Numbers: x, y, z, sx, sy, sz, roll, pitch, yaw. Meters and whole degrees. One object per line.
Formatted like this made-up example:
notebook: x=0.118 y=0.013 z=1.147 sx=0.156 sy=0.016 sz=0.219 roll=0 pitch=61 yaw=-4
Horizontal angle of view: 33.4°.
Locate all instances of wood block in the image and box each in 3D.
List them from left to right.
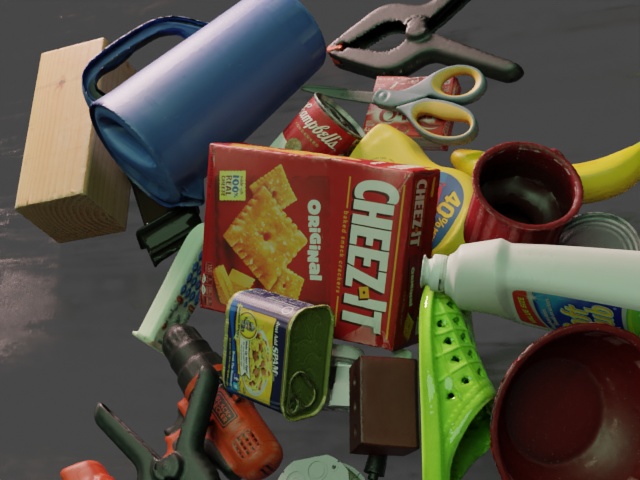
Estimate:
wood block: x=-0.267 y=-0.112 z=1.200 sx=0.091 sy=0.090 sz=0.206 roll=-10 pitch=60 yaw=20

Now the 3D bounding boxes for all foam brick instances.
foam brick: x=0.054 y=0.144 z=0.916 sx=0.051 sy=0.053 sz=0.078 roll=4 pitch=69 yaw=-9

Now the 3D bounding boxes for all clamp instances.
clamp: x=-0.122 y=0.193 z=0.937 sx=0.120 sy=0.039 sz=0.171 roll=-31 pitch=65 yaw=8
clamp: x=0.111 y=-0.225 z=1.128 sx=0.210 sy=0.036 sz=0.164 roll=-4 pitch=61 yaw=21

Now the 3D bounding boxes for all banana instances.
banana: x=0.216 y=-0.062 z=0.996 sx=0.198 sy=0.037 sz=0.069 roll=-3 pitch=47 yaw=21

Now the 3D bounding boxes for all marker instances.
marker: x=0.061 y=0.156 z=0.953 sx=0.020 sy=0.020 sz=0.121 roll=5 pitch=66 yaw=25

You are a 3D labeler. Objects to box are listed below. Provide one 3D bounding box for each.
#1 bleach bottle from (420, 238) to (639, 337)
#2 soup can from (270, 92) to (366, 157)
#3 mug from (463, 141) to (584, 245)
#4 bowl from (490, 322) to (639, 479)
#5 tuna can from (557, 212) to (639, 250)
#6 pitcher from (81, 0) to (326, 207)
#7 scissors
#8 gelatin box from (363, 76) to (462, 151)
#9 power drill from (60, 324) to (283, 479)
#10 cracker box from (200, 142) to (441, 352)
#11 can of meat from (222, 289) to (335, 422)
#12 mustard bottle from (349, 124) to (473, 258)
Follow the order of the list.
bleach bottle: x=0.208 y=0.044 z=0.864 sx=0.251 sy=0.102 sz=0.068 roll=7 pitch=61 yaw=11
soup can: x=-0.012 y=-0.089 z=1.073 sx=0.102 sy=0.068 sz=0.068 roll=-47 pitch=53 yaw=16
mug: x=0.175 y=-0.031 z=0.916 sx=0.093 sy=0.081 sz=0.117 roll=29 pitch=58 yaw=15
bowl: x=0.200 y=0.142 z=0.848 sx=0.162 sy=0.162 sz=0.055 roll=-49 pitch=13 yaw=-7
tuna can: x=0.242 y=0.021 z=0.939 sx=0.086 sy=0.033 sz=0.086 roll=-11 pitch=60 yaw=18
pitcher: x=-0.118 y=-0.164 z=1.114 sx=0.242 sy=0.149 sz=0.145 roll=-43 pitch=38 yaw=-20
scissors: x=0.082 y=-0.154 z=1.077 sx=0.202 sy=0.016 sz=0.096 roll=29 pitch=76 yaw=31
gelatin box: x=0.094 y=-0.130 z=1.088 sx=0.089 sy=0.030 sz=0.073 roll=5 pitch=66 yaw=26
power drill: x=-0.149 y=0.190 z=1.003 sx=0.187 sy=0.057 sz=0.185 roll=-40 pitch=56 yaw=-1
cracker box: x=-0.007 y=0.001 z=0.993 sx=0.214 sy=0.072 sz=0.164 roll=10 pitch=100 yaw=28
can of meat: x=-0.039 y=0.099 z=0.943 sx=0.084 sy=0.057 sz=0.102 roll=14 pitch=104 yaw=40
mustard bottle: x=0.104 y=-0.027 z=1.008 sx=0.192 sy=0.058 sz=0.096 roll=38 pitch=99 yaw=33
